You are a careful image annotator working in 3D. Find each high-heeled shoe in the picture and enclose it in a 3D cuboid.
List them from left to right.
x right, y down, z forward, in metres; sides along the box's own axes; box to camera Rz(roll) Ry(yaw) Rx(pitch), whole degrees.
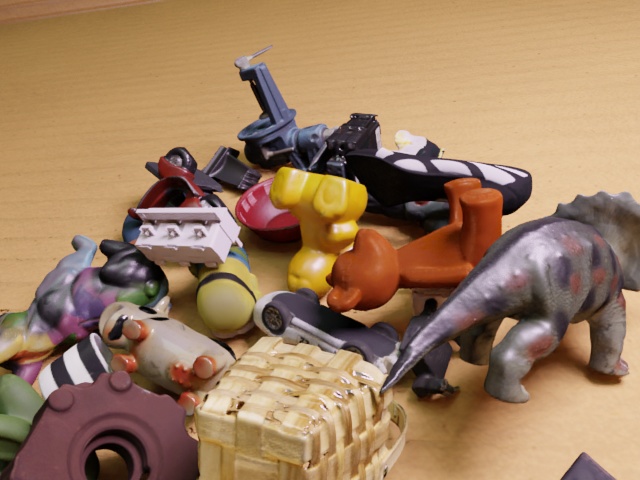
[{"bbox_3d":[0.160,-0.097,0.741,0.145,0.086,0.249,-33,50,-24],"label":"high-heeled shoe"}]

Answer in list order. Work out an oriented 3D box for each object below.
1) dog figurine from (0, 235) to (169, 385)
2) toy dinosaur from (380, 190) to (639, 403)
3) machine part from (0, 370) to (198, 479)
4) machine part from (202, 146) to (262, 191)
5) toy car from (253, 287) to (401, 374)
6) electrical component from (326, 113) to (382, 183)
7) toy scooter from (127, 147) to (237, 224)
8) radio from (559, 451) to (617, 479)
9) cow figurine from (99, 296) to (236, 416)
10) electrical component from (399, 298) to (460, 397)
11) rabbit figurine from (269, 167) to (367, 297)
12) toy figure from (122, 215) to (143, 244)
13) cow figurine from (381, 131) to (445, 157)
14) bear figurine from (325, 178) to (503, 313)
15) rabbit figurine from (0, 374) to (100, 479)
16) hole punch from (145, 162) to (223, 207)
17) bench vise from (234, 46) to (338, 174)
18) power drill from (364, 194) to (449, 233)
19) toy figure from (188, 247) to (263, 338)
[{"bbox_3d":[-0.331,0.105,0.716,0.192,0.108,0.219,8,45,20],"label":"dog figurine"},{"bbox_3d":[0.222,0.040,0.524,0.404,0.192,0.131,0,9,-44],"label":"toy dinosaur"},{"bbox_3d":[-0.195,0.211,0.498,0.179,0.056,0.179,27,38,-23],"label":"machine part"},{"bbox_3d":[-0.167,-0.133,1.020,0.084,0.039,0.139,-49,51,-9],"label":"machine part"},{"bbox_3d":[0.010,0.111,0.639,0.202,0.056,0.073,21,24,31],"label":"toy car"},{"bbox_3d":[0.058,-0.138,0.915,0.058,0.114,0.134,8,39,28],"label":"electrical component"},{"bbox_3d":[-0.224,-0.047,0.839,0.135,0.075,0.184,-36,71,-2],"label":"toy scooter"},{"bbox_3d":[0.130,0.257,0.359,0.229,0.131,0.073,-34,53,-26],"label":"radio"},{"bbox_3d":[-0.185,0.126,0.648,0.195,0.085,0.127,22,3,20],"label":"cow figurine"},{"bbox_3d":[0.130,0.123,0.597,0.045,0.078,0.102,-11,27,39],"label":"electrical component"},{"bbox_3d":[-0.002,-0.002,0.741,0.122,0.173,0.162,10,-2,25],"label":"rabbit figurine"},{"bbox_3d":[-0.287,0.009,0.864,0.058,0.064,0.155,14,31,-30],"label":"toy figure"},{"bbox_3d":[0.141,-0.117,0.909,0.098,0.068,0.167,21,48,28],"label":"cow figurine"},{"bbox_3d":[0.097,0.009,0.607,0.196,0.131,0.120,-5,15,6],"label":"bear figurine"},{"bbox_3d":[-0.316,0.216,0.547,0.170,0.158,0.121,-1,25,-11],"label":"rabbit figurine"},{"bbox_3d":[-0.249,-0.080,0.963,0.116,0.092,0.142,0,21,-40],"label":"hole punch"},{"bbox_3d":[-0.076,-0.220,0.973,0.129,0.240,0.224,-41,29,-30],"label":"bench vise"},{"bbox_3d":[0.153,-0.018,0.773,0.232,0.085,0.207,-3,30,8],"label":"power drill"},{"bbox_3d":[-0.133,0.055,0.734,0.082,0.089,0.180,-37,38,16],"label":"toy figure"}]
